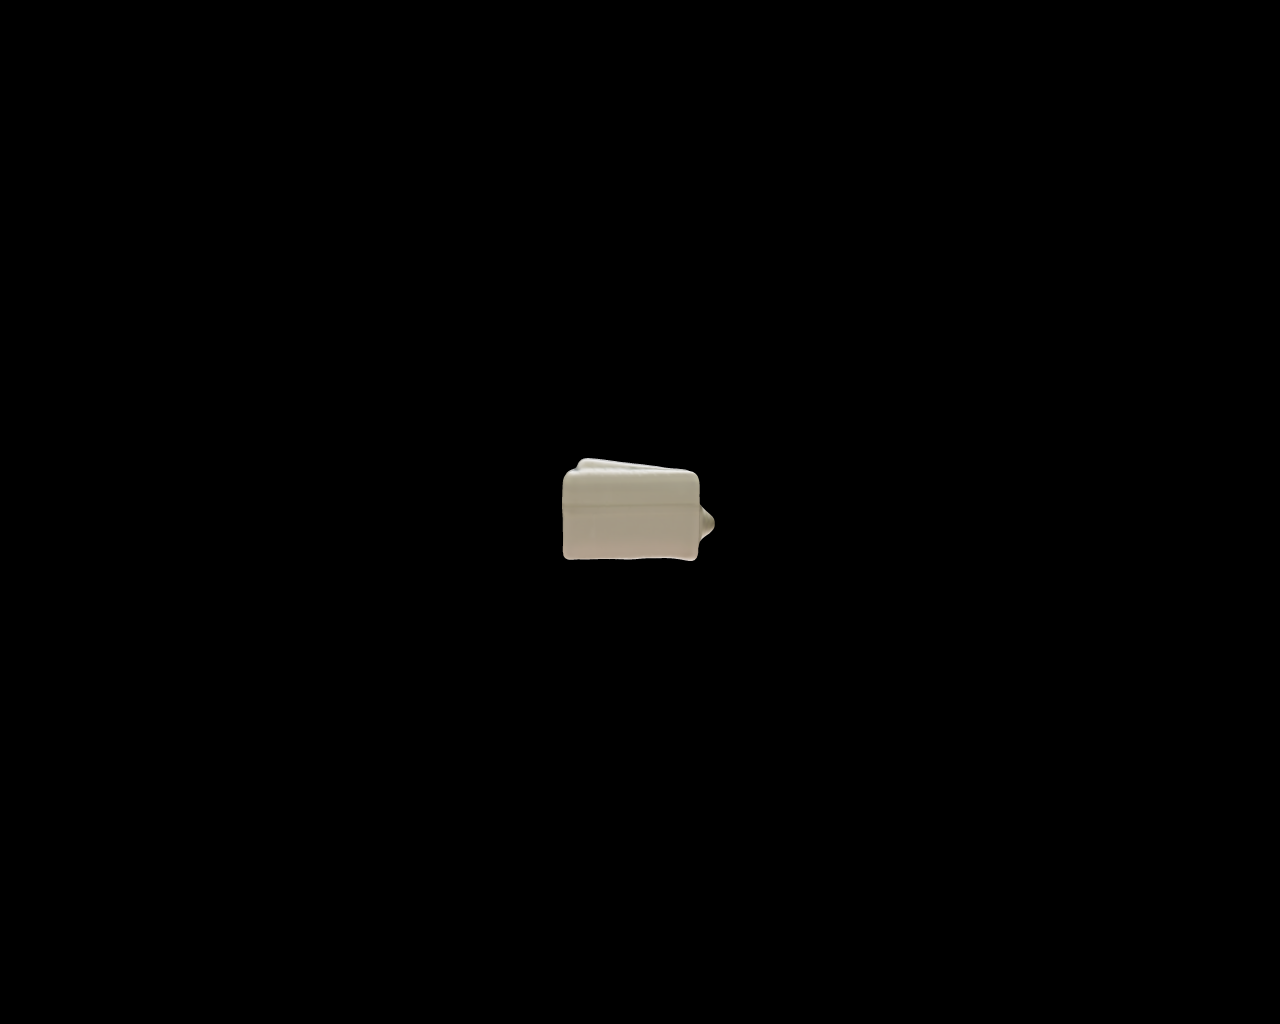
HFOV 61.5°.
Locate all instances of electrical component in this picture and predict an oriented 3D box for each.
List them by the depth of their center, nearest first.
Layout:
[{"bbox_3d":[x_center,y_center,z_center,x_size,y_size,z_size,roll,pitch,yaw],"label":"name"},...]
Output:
[{"bbox_3d":[0.001,-0.003,0.650,0.096,0.061,0.062,0,4,-2],"label":"electrical component"}]
